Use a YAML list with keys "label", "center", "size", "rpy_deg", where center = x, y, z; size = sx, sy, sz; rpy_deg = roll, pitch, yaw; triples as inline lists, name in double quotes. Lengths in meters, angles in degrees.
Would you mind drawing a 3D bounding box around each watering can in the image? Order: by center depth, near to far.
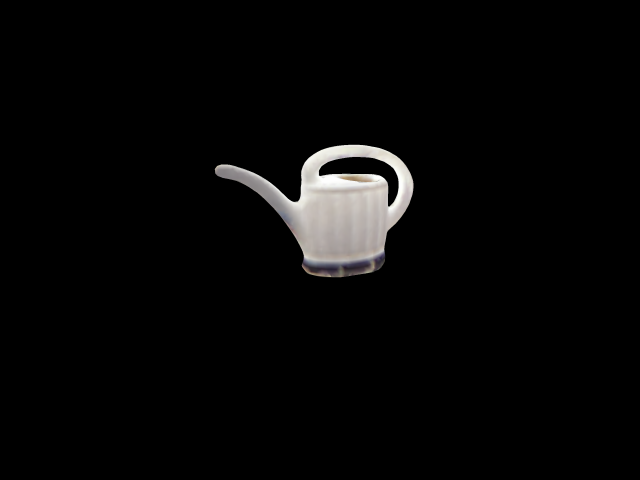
- label: "watering can"
  center: [0.003, -0.043, 0.850]
  size: [0.349, 0.222, 0.105]
  rpy_deg: [-7, 16, -23]
